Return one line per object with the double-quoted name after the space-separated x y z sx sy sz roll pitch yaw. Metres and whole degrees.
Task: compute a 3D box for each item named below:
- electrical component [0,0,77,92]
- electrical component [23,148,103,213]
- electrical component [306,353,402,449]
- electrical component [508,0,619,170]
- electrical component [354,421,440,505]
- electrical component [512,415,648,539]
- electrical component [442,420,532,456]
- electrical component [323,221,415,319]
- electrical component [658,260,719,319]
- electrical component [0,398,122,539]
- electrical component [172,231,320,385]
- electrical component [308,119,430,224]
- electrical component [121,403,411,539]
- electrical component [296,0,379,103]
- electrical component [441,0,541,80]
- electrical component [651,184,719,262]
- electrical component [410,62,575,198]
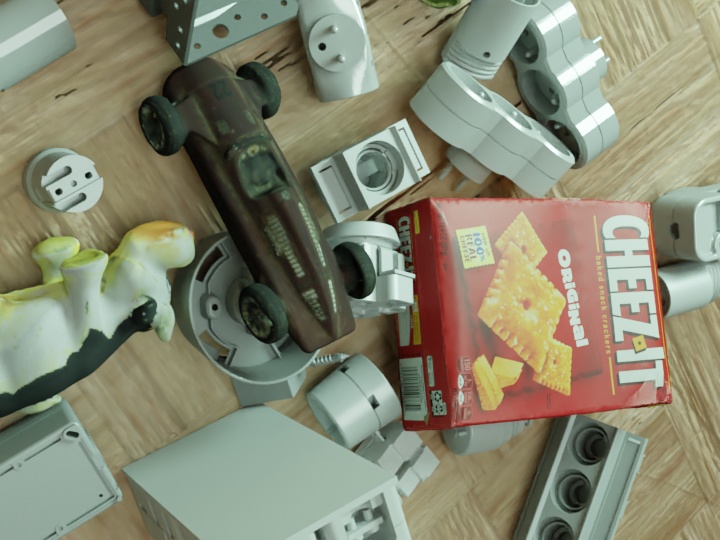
-0.211 -0.127 0.624 0.081 0.043 0.043 -38 114 -20 "electrical component"
-0.179 -0.053 0.651 0.040 0.046 0.040 -5 99 -30 "electrical component"
-0.005 0.095 0.770 0.047 0.055 0.055 -35 113 -17 "electrical component"
0.165 -0.155 0.834 0.074 0.052 0.138 -36 113 -22 "electrical component"
0.021 0.147 0.798 0.055 0.048 0.066 -50 118 -23 "electrical component"
0.185 0.185 0.887 0.063 0.079 0.121 26 83 -52 "electrical component"
0.101 0.121 0.843 0.078 0.040 0.040 -4 99 -30 "electrical component"
0.000 0.000 0.751 0.058 0.078 0.057 15 69 -49 "electrical component"
0.283 0.014 0.932 0.081 0.043 0.043 -13 103 -28 "electrical component"
-0.206 0.131 0.658 0.096 0.061 0.061 -31 113 -15 "electrical component"
-0.073 0.021 0.713 0.099 0.064 0.099 -4 99 -29 "electrical component"
0.002 -0.067 0.744 0.081 0.064 0.042 -30 99 -24 "electrical component"
-0.061 0.151 0.668 0.105 0.186 0.060 -25 109 -25 "electrical component"
-0.016 -0.152 0.716 0.043 0.079 0.077 -14 106 1 "electrical component"
0.092 -0.172 0.783 0.043 0.043 0.081 3 137 -31 "electrical component"
0.299 -0.042 0.924 0.095 0.059 0.053 -12 103 -28 "electrical component"
0.089 -0.090 0.800 0.138 0.052 0.073 27 115 -33 "electrical component"
